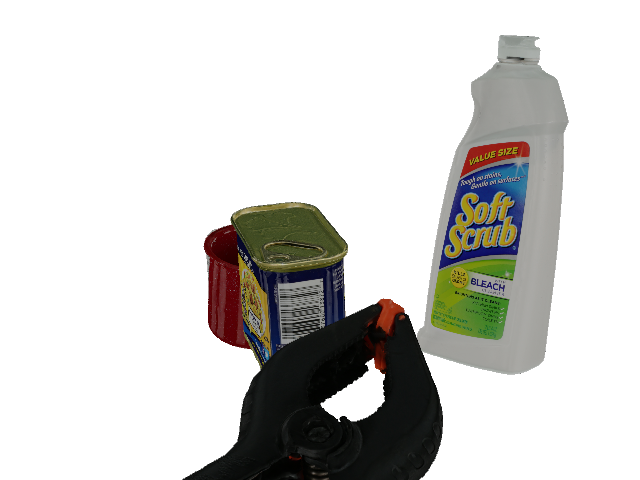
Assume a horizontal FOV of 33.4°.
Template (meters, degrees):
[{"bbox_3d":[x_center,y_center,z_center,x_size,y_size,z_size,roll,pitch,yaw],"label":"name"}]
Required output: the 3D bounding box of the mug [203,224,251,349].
[{"bbox_3d":[-0.045,0.044,0.918,0.117,0.081,0.093,17,28,24],"label":"mug"}]

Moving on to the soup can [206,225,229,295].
[{"bbox_3d":[-0.101,0.041,1.267,0.068,0.102,0.068,0,24,0],"label":"soup can"}]

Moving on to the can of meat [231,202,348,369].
[{"bbox_3d":[-0.018,0.033,0.662,0.057,0.084,0.102,-8,22,-14],"label":"can of meat"}]

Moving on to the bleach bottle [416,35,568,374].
[{"bbox_3d":[0.134,-0.030,0.820,0.103,0.251,0.067,13,16,37],"label":"bleach bottle"}]

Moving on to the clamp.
[{"bbox_3d":[0.006,0.090,0.397,0.120,0.039,0.171,27,50,19],"label":"clamp"}]
